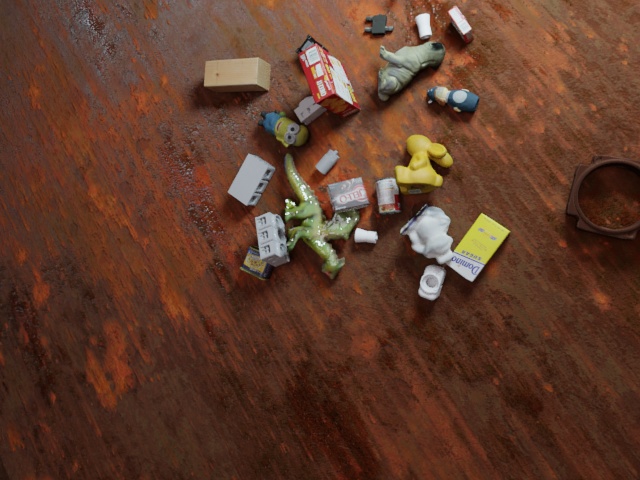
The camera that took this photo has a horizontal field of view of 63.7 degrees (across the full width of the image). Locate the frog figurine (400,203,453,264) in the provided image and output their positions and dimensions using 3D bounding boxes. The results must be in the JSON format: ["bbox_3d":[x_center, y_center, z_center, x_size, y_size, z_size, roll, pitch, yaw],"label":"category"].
[{"bbox_3d":[0.323,-0.013,1.469,0.160,0.122,0.137,43,91,3],"label":"frog figurine"}]

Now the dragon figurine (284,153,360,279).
[{"bbox_3d":[0.005,-0.082,1.622,0.243,0.121,0.412,-2,84,5],"label":"dragon figurine"}]
